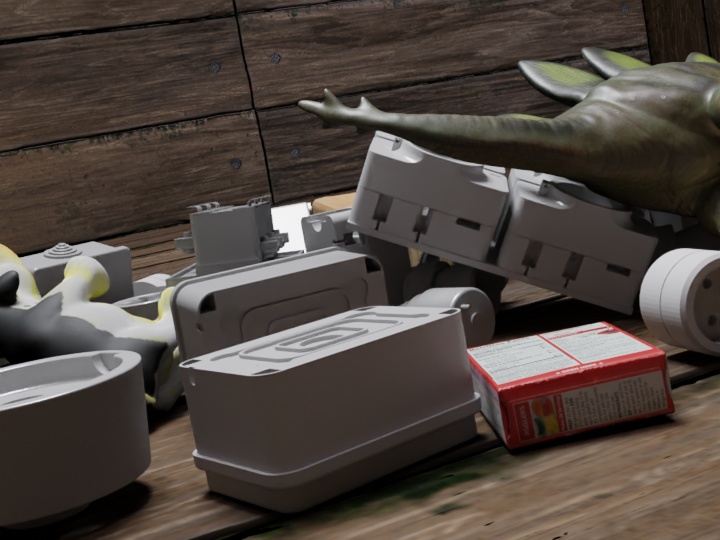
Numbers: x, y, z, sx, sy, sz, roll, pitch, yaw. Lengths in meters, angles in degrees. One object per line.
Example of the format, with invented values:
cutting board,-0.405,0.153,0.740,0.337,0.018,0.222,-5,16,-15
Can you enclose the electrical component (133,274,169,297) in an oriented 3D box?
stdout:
electrical component,-0.141,0.030,0.894,0.138,0.052,0.074,-7,8,17

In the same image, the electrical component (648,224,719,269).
electrical component,0.218,-0.010,0.721,0.055,0.045,0.045,-9,7,13

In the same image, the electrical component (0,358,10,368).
electrical component,-0.280,0.076,0.695,0.105,0.060,0.186,-6,8,30

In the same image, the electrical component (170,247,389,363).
electrical component,-0.044,0.035,0.607,0.113,0.078,0.057,-14,11,-25

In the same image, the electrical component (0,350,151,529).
electrical component,-0.145,0.078,0.474,0.108,0.060,0.108,-10,7,1

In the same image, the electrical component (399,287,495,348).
electrical component,0.047,0.031,0.659,0.040,0.040,0.078,-16,9,-40

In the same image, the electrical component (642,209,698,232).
electrical component,0.194,-0.032,0.803,0.113,0.078,0.057,-6,11,34

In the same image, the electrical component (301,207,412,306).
electrical component,0.000,0.000,0.774,0.056,0.089,0.050,-14,8,-29

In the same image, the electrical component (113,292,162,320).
electrical component,-0.159,0.044,0.822,0.055,0.047,0.055,-10,7,1

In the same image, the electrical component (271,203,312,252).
electrical component,-0.061,-0.005,0.839,0.061,0.061,0.096,-10,50,-6

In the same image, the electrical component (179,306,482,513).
electrical component,-0.012,0.057,0.470,0.113,0.057,0.078,-15,9,-36

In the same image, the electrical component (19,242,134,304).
electrical component,-0.230,0.028,0.858,0.048,0.099,0.100,14,22,42

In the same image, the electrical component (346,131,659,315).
electrical component,0.093,-0.042,0.709,0.186,0.060,0.105,17,18,0

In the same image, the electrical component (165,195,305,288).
electrical component,-0.081,-0.015,0.716,0.079,0.063,0.121,-7,5,1

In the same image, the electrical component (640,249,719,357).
electrical component,0.210,0.006,0.571,0.138,0.052,0.074,-12,7,-16

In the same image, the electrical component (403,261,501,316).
electrical component,0.064,0.015,0.747,0.055,0.045,0.045,-6,8,33
